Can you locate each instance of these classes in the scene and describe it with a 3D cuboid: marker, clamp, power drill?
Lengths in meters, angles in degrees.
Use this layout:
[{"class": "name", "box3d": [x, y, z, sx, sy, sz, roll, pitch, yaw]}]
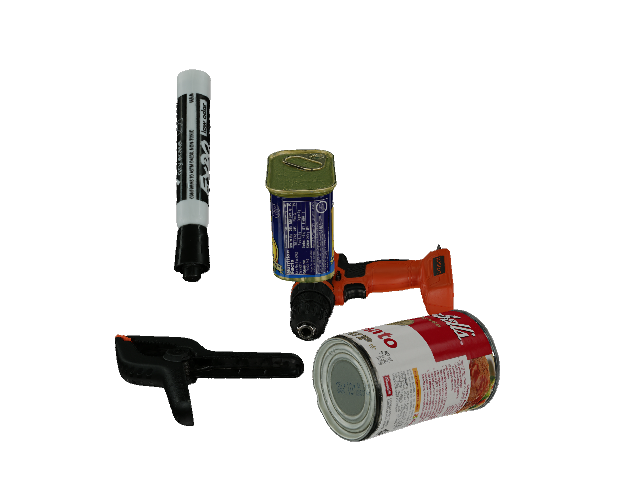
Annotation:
[{"class": "marker", "box3d": [-0.069, -0.036, 0.577, 0.020, 0.121, 0.020, -2, -22, -1]}, {"class": "clamp", "box3d": [-0.145, 0.133, 1.085, 0.210, 0.036, 0.164, 9, 18, 34]}, {"class": "power drill", "box3d": [0.059, 0.058, 1.235, 0.187, 0.057, 0.184, 1, 28, 5]}]

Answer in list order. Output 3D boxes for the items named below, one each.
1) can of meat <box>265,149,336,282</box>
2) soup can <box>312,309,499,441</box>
[{"class": "can of meat", "box3d": [-0.016, -0.022, 0.903, 0.057, 0.084, 0.102, -2, 23, 0]}, {"class": "soup can", "box3d": [0.054, 0.085, 0.681, 0.102, 0.068, 0.069, -8, 5, -35]}]
